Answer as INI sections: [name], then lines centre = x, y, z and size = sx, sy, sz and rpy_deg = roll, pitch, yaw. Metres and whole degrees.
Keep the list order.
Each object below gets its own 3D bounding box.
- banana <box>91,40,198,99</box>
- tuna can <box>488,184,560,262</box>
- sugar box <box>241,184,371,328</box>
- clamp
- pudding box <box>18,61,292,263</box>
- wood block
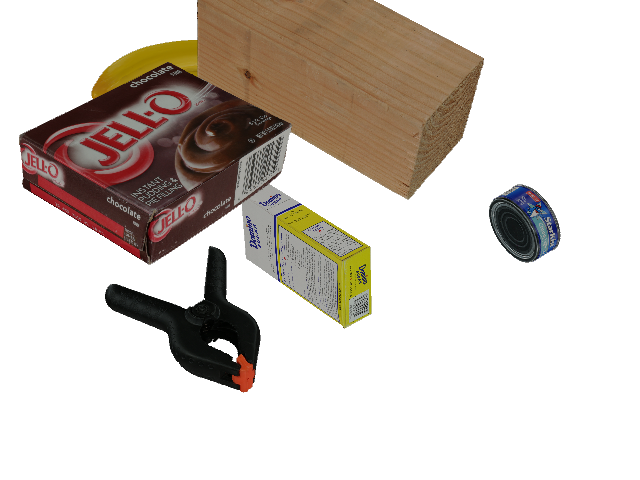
[banana]
centre = -0.141, -0.172, 1.073
size = 0.197, 0.070, 0.037
rpy_deg = -7, -39, -29
[tuna can]
centre = 0.232, -0.019, 1.221
size = 0.033, 0.086, 0.086
rpy_deg = -29, 11, -20
[sugar box]
centre = -0.017, 0.013, 1.168
size = 0.048, 0.093, 0.176
rpy_deg = -25, 41, -29
[clamp]
centre = -0.100, 0.067, 0.956
size = 0.120, 0.039, 0.172
rpy_deg = -34, 53, -27
[pudding box]
centre = -0.084, -0.044, 0.555
size = 0.090, 0.039, 0.113
rpy_deg = 29, 41, 22
[wood block]
centre = 0.011, -0.134, 0.836
size = 0.206, 0.090, 0.091
rpy_deg = 32, -34, 17
